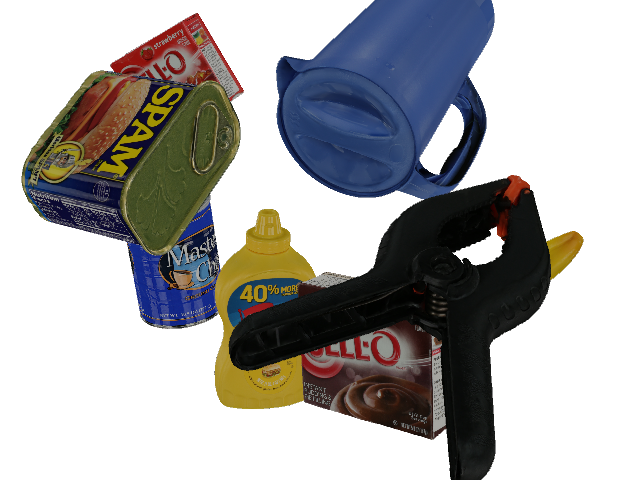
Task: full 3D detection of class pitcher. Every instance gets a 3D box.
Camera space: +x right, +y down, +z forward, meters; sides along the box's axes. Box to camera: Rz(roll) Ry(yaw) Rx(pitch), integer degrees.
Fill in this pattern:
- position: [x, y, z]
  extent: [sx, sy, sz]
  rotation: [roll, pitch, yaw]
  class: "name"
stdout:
- position: [0.080, -0.152, 0.982]
  extent: [0.145, 0.149, 0.242]
  rotation: [6, 41, 31]
  class: "pitcher"

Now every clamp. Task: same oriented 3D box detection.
- position: [0.058, 0.032, 0.469]
  extent: [0.120, 0.039, 0.171]
  rotation: [37, 55, 24]
  class: "clamp"

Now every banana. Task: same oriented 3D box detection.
- position: [0.164, 0.058, 1.013]
  extent: [0.198, 0.037, 0.069]
  rotation: [-36, -2, -1]
  class: "banana"

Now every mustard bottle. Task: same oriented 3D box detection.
- position: [-0.050, 0.062, 0.998]
  extent: [0.096, 0.192, 0.058]
  rotation: [-3, 23, -12]
  class: "mustard bottle"

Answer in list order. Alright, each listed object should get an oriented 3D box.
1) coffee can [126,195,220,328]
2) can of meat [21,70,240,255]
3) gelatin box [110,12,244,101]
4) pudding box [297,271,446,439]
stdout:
- position: [-0.169, 0.016, 1.228]
  extent: [0.103, 0.140, 0.103]
  rotation: [-5, 26, 2]
  class: "coffee can"
- position: [-0.108, -0.048, 0.607]
  extent: [0.084, 0.102, 0.057]
  rotation: [13, -33, 30]
  class: "can of meat"
- position: [-0.117, -0.131, 0.862]
  extent: [0.089, 0.073, 0.030]
  rotation: [-20, 17, 35]
  class: "gelatin box"
- position: [0.038, 0.075, 0.722]
  extent: [0.114, 0.090, 0.039]
  rotation: [9, 20, 36]
  class: "pudding box"
